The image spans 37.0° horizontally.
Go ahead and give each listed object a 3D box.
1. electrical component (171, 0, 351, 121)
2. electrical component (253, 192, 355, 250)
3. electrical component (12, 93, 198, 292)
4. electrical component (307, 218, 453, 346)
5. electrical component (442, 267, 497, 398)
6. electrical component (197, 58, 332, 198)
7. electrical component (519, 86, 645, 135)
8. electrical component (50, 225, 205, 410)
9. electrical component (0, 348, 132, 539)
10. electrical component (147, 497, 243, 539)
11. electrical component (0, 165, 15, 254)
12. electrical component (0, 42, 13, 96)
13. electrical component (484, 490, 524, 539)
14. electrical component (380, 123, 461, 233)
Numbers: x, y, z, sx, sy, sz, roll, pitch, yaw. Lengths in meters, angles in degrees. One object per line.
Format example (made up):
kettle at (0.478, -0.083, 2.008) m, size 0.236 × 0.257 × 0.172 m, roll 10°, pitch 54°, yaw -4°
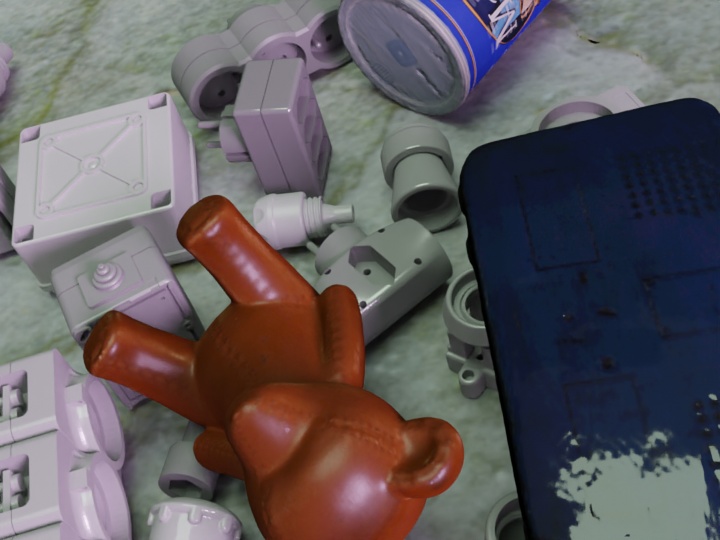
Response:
electrical component at (-0.071, -0.164, 0.767) m, size 0.138 × 0.052 × 0.073 m, roll -29°, pitch 52°, yaw -8°
electrical component at (-0.034, -0.032, 0.670) m, size 0.061 × 0.035 × 0.035 m, roll -6°, pitch 53°, yaw 7°
electrical component at (-0.164, -0.051, 0.704) m, size 0.109 × 0.056 × 0.108 m, roll -14°, pitch 52°, yaw 4°
electrical component at (0.000, 0.000, 0.630) m, size 0.077 × 0.043 × 0.079 m, roll -38°, pitch 54°, yaw -14°
electrical component at (0.071, 0.029, 0.582) m, size 0.048 × 0.055 × 0.066 m, roll 23°, pitch 62°, yaw 28°
electrical component at (-0.066, -0.088, 0.688) m, size 0.076 × 0.083 × 0.047 m, roll -1°, pitch 54°, yaw 14°
electrical component at (0.150, -0.027, 0.600) m, size 0.089 × 0.061 × 0.150 m, roll -26°, pitch 52°, yaw -6°
electrical component at (-0.132, 0.021, 0.615) m, size 0.062 × 0.096 × 0.061 m, roll -28°, pitch 50°, yaw -7°
electrical component at (-0.155, 0.127, 0.545) m, size 0.062 × 0.089 × 0.150 m, roll -17°, pitch 51°, yaw 2°
electrical component at (-0.088, 0.148, 0.542) m, size 0.048 × 0.048 × 0.062 m, roll 1°, pitch 60°, yaw 15°
electrical component at (-0.280, -0.035, 0.718) m, size 0.096 × 0.061 × 0.061 m, roll -24°, pitch 52°, yaw -4°
electrical component at (-0.289, -0.149, 0.819) m, size 0.048 × 0.048 × 0.062 m, roll 10°, pitch 50°, yaw 22°
electrical component at (0.073, 0.135, 0.495) m, size 0.044 × 0.065 × 0.044 m, roll 4°, pitch 53°, yaw -6°
electrical component at (0.037, -0.057, 0.663) m, size 0.045 × 0.045 × 0.055 m, roll -13°, pitch 51°, yaw 5°
